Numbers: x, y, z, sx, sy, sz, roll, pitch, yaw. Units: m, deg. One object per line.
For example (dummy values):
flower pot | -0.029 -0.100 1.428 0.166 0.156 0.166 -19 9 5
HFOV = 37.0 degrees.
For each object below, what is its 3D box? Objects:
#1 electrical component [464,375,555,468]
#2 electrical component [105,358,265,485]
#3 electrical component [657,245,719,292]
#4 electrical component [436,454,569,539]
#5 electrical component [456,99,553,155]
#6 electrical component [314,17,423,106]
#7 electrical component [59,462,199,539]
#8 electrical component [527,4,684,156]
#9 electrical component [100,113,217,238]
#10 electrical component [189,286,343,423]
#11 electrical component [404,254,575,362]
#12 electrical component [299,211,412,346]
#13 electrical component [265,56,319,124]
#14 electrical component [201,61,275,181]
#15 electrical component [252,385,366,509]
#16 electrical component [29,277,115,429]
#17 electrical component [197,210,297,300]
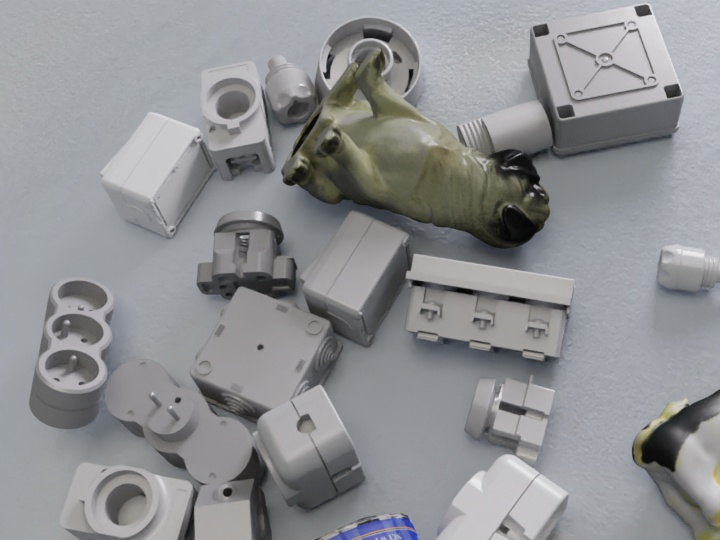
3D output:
electrical component | 0.109 0.107 0.793 0.055 0.048 0.066 16 65 7
electrical component | -0.137 0.112 0.801 0.138 0.073 0.052 31 71 26
electrical component | 0.264 0.001 0.836 0.061 0.035 0.035 9 63 10
electrical component | 0.094 0.180 0.750 0.059 0.053 0.095 33 71 22
electrical component | 0.117 -0.111 0.911 0.081 0.043 0.043 -19 61 -3
electrical component | 0.008 -0.175 0.962 0.099 0.064 0.099 0 74 -1
electrical component | -0.165 0.176 0.786 0.089 0.055 0.050 8 63 12
electrical component | 0.208 -0.163 0.919 0.109 0.056 0.108 -11 61 2
electrical component | -0.172 -0.088 0.927 0.061 0.061 0.096 22 67 18
electrical component | -0.073 0.069 0.835 0.100 0.048 0.099 20 66 17
electrical component | 0.098 0.030 0.824 0.121 0.079 0.063 9 85 12
electrical component | 0.000 0.000 0.856 0.061 0.061 0.096 24 67 19
electrical component | -0.065 -0.165 0.964 0.043 0.043 0.062 -22 60 -4
electrical component | -0.108 -0.134 0.946 0.050 0.055 0.089 -11 61 2
electrical component | -0.037 0.131 0.771 0.059 0.095 0.053 -27 62 -7
electrical component | -0.226 0.075 0.842 0.052 0.073 0.138 10 34 -15
electrical component | -0.091 -0.012 0.878 0.078 0.058 0.057 -3 64 6
